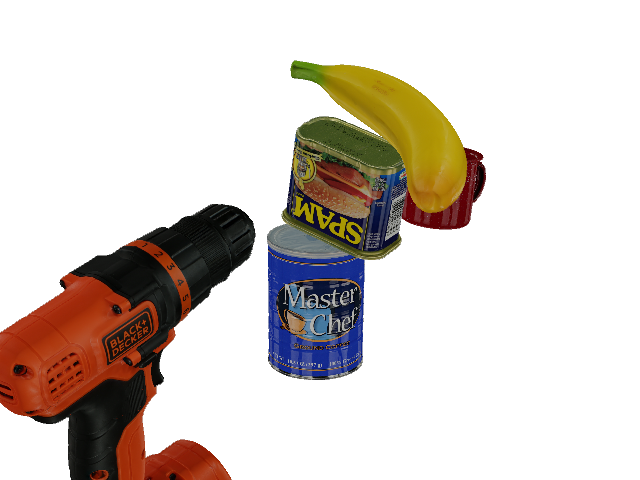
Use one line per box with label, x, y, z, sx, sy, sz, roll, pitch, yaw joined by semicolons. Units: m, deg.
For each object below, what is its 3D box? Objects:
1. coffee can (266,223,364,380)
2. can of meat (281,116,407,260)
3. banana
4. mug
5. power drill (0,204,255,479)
coffee can;-0.005;0.061;1.118;0.103;0.140;0.103;0;19;0
can of meat;0.022;-0.045;0.875;0.102;0.084;0.057;26;36;27
banana;0.048;-0.067;0.665;0.069;0.037;0.198;-12;33;-20
mug;0.143;-0.063;1.221;0.117;0.081;0.093;-9;22;-38
power drill;-0.098;0.087;0.618;0.057;0.188;0.184;20;39;35
